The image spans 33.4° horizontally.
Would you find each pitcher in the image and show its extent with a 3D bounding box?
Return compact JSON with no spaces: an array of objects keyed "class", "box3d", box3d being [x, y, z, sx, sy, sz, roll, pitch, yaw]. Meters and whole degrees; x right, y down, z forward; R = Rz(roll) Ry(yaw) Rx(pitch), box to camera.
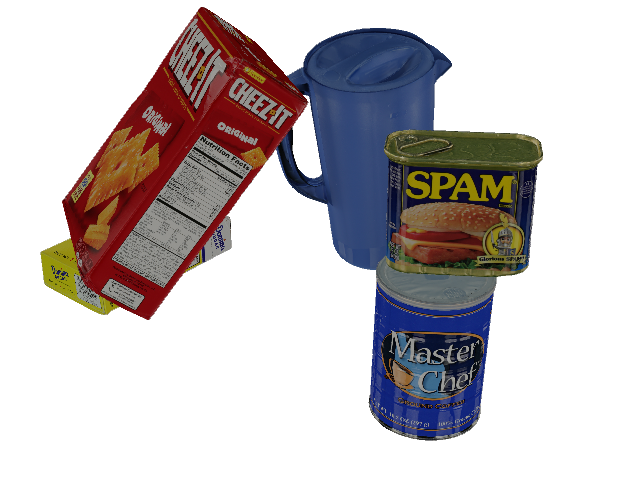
[{"class":"pitcher","box3d":[0.048,-0.089,1.126,0.149,0.243,0.144,18,43,28]}]

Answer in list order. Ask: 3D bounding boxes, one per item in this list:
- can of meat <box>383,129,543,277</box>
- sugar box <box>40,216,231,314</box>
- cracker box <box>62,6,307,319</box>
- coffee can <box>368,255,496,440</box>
[{"class":"can of meat","box3d":[0.092,-0.024,0.711,0.102,0.084,0.057,3,25,6]},{"class":"sugar box","box3d":[-0.183,0.009,1.080,0.093,0.048,0.175,22,38,33]},{"class":"cracker box","box3d":[-0.118,-0.068,0.859,0.072,0.214,0.164,31,13,-29]},{"class":"coffee can","box3d":[0.097,0.089,0.940,0.103,0.140,0.103,1,28,-1]}]
